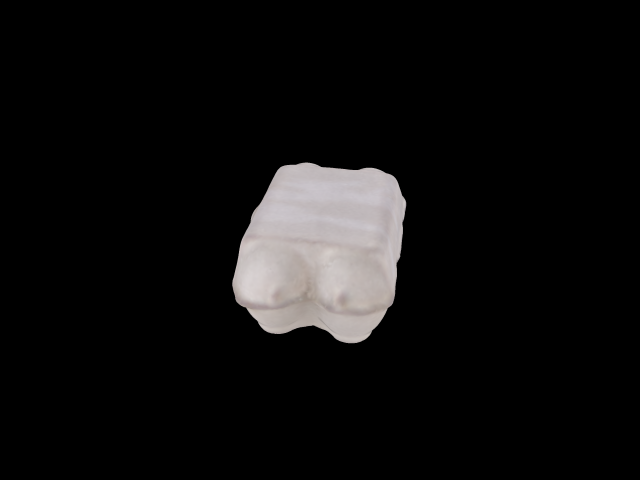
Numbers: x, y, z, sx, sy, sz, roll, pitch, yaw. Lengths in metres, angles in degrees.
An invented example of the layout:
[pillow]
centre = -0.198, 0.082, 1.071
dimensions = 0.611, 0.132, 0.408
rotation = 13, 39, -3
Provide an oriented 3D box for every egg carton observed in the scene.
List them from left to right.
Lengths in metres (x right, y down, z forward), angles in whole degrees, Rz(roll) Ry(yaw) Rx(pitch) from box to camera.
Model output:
[egg carton]
centre = 0.004, 0.001, 0.400
dimensions = 0.107, 0.069, 0.150
rotation = 6, 36, 8
